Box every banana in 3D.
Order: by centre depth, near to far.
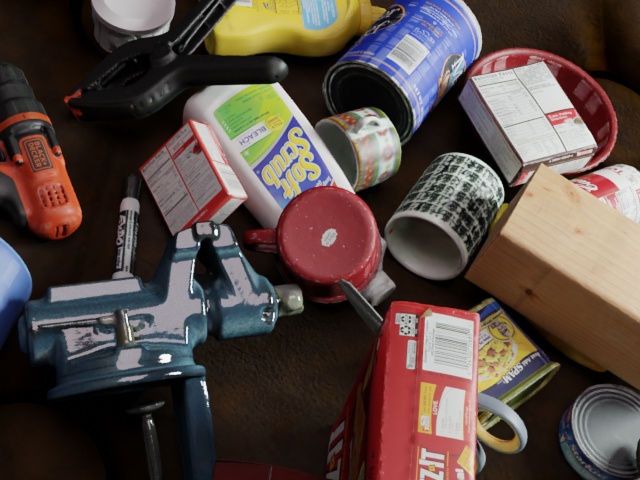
[{"bbox_3d":[0.202,0.037,0.988,0.069,0.037,0.198,-10,61,-20],"label":"banana"}]

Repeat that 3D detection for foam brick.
[{"bbox_3d":[-0.034,0.187,0.749,0.078,0.053,0.051,28,65,-47],"label":"foam brick"}]

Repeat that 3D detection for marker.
[{"bbox_3d":[-0.169,-0.007,0.934,0.020,0.020,0.121,6,57,-11],"label":"marker"}]

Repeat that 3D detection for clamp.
[{"bbox_3d":[-0.137,-0.171,0.986,0.210,0.036,0.164,-19,48,9],"label":"clamp"}]

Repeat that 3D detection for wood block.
[{"bbox_3d":[0.244,0.040,0.920,0.206,0.091,0.090,33,59,4],"label":"wood block"}]

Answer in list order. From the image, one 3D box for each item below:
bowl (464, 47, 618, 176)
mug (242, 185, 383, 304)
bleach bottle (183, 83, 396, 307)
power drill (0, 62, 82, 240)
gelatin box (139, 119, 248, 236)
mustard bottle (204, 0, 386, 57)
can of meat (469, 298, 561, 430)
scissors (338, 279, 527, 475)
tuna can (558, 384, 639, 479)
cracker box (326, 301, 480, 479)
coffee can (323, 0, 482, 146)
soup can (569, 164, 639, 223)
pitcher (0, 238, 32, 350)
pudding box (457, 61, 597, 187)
[{"bbox_3d":[0.214,-0.117,1.078,0.162,0.055,0.162,6,57,-10],"label":"bowl"},{"bbox_3d":[-0.006,0.001,0.877,0.117,0.081,0.093,4,81,2],"label":"mug"},{"bbox_3d":[-0.016,-0.046,0.971,0.102,0.068,0.251,-34,73,-21],"label":"bleach bottle"},{"bbox_3d":[-0.316,-0.066,0.912,0.187,0.057,0.184,-17,64,-23],"label":"power drill"},{"bbox_3d":[-0.113,-0.051,0.944,0.030,0.073,0.089,9,46,-53],"label":"gelatin box"},{"bbox_3d":[-0.024,-0.230,1.089,0.191,0.058,0.096,-2,54,-15],"label":"mustard bottle"},{"bbox_3d":[0.139,0.109,0.914,0.101,0.057,0.084,-29,67,-29],"label":"can of meat"},{"bbox_3d":[0.095,0.107,0.839,0.201,0.096,0.016,62,39,-21],"label":"scissors"},{"bbox_3d":[0.249,0.169,0.916,0.086,0.034,0.086,7,57,-10],"label":"tuna can"},{"bbox_3d":[0.050,0.166,0.760,0.072,0.214,0.164,11,56,-5],"label":"cracker box"},{"bbox_3d":[0.082,-0.171,1.052,0.103,0.103,0.140,34,56,9],"label":"coffee can"},{"bbox_3d":[0.263,-0.030,1.015,0.102,0.069,0.068,-19,63,-40],"label":"soup can"},{"bbox_3d":[-0.302,0.097,0.764,0.149,0.145,0.242,22,53,3],"label":"pitcher"},{"bbox_3d":[0.196,-0.112,1.013,0.089,0.039,0.113,-15,61,-21],"label":"pudding box"}]
